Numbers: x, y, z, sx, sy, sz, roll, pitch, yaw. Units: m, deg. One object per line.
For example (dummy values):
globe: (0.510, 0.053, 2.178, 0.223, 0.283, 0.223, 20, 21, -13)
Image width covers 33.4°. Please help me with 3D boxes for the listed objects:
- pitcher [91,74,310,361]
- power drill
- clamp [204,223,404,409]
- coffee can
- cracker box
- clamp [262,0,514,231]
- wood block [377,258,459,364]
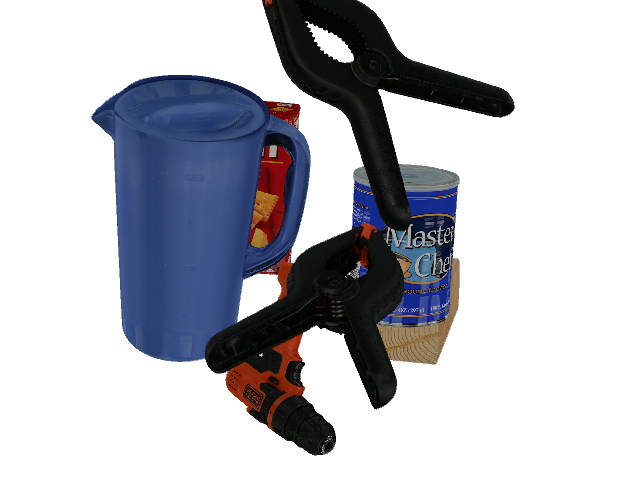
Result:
pitcher: (-0.110, -0.014, 0.952, 0.144, 0.243, 0.149, -22, 42, -39)
power drill: (-0.023, 0.132, 1.225, 0.057, 0.188, 0.185, 14, 10, -45)
clamp: (0.017, 0.046, 0.693, 0.120, 0.039, 0.171, 21, 41, 19)
coffee can: (0.080, 0.003, 1.048, 0.103, 0.140, 0.103, 2, 14, -1)
cracker box: (-0.115, -0.067, 1.344, 0.164, 0.214, 0.072, 5, 21, 2)
clamp: (0.033, -0.115, 0.803, 0.210, 0.164, 0.036, 38, -32, -3)
wood block: (0.150, 0.100, 1.610, 0.091, 0.090, 0.205, 4, 20, 14)
